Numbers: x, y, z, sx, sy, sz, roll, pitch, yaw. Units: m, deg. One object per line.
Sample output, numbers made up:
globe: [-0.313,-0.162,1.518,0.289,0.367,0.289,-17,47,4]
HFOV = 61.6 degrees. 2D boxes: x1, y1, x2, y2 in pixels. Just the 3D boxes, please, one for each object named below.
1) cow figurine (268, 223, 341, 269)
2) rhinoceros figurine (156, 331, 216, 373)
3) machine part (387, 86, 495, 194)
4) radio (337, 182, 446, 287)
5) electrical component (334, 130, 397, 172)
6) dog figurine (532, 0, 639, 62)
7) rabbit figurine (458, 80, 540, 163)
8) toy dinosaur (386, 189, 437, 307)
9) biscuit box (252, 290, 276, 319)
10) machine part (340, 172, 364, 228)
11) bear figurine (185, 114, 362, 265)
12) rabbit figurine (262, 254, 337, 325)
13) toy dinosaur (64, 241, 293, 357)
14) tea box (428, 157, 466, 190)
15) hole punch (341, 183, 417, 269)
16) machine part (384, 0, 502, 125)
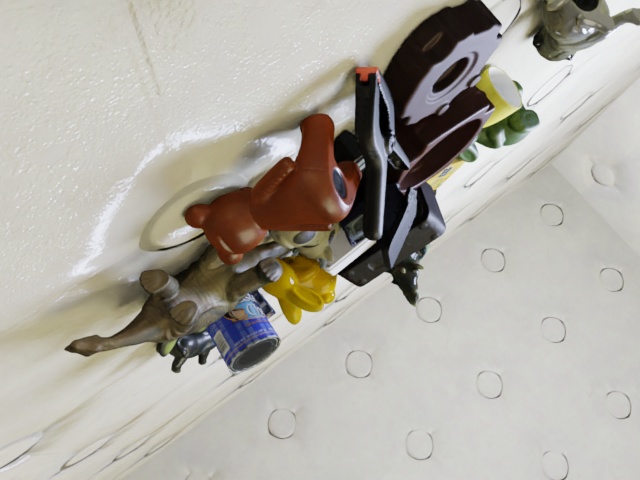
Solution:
cow figurine: [-0.017,-0.021,0.819,0.127,0.086,0.195,-68,162,9]
rhinoceros figurine: [-0.238,0.193,1.081,0.112,0.073,0.190,-55,159,23]
machine part: [0.173,-0.167,0.892,0.201,0.087,0.201,-32,165,-16]
radio: [0.121,-0.018,1.033,0.229,0.131,0.073,-36,135,25]
electrical component: [0.050,-0.128,0.783,0.119,0.048,0.075,-43,167,18]
dog figurine: [0.386,-0.343,0.863,0.172,0.121,0.190,3,171,-18]
rabbit figurine: [0.311,-0.227,1.066,0.170,0.121,0.159,-15,168,-14]
toy dinosaur: [0.216,-0.042,1.259,0.192,0.131,0.405,111,1,-62]
biscuit box: [-0.137,0.149,1.148,0.063,0.059,0.202,-38,175,-7]
machine part: [0.043,-0.073,0.891,0.138,0.084,0.039,-60,-176,41]
bear figurine: [-0.057,-0.052,0.668,0.196,0.120,0.132,-17,-138,27]
rabbit figurine: [-0.055,0.080,1.048,0.122,0.162,0.173,-32,154,34]
toy dinosaur: [-0.156,0.065,0.802,0.471,0.105,0.198,-26,169,-46]
tea box: [0.224,-0.149,1.124,0.169,0.068,0.098,-21,159,-49]
hole punch: [0.099,-0.030,0.866,0.116,0.092,0.142,-60,159,-13]
machine part: [0.160,-0.230,0.713,0.179,0.056,0.179,-35,165,-11]
